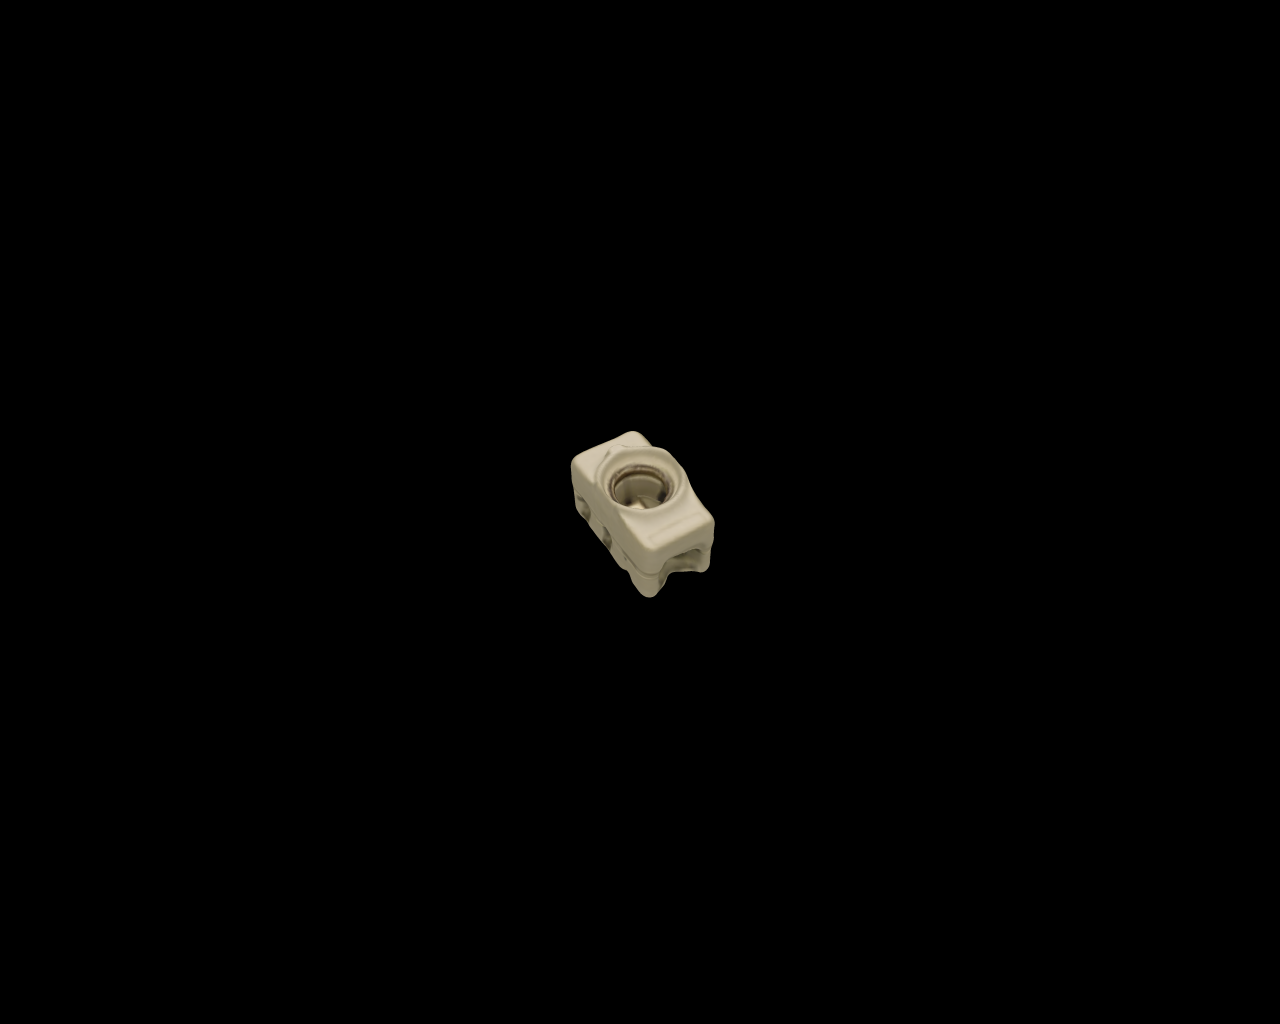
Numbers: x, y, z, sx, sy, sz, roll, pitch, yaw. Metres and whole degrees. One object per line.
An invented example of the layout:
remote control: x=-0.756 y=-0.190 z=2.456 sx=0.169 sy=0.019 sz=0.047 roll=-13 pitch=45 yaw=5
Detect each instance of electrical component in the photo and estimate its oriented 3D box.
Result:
electrical component: x=0.001 y=-0.003 z=0.650 sx=0.050 sy=0.089 sz=0.055 roll=-25 pitch=-36 yaw=-20
